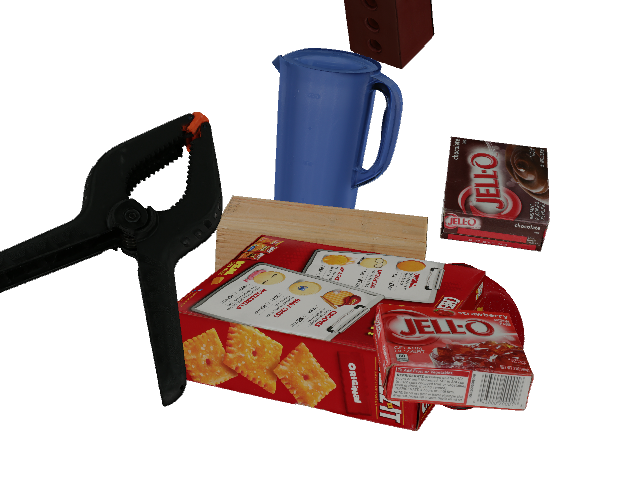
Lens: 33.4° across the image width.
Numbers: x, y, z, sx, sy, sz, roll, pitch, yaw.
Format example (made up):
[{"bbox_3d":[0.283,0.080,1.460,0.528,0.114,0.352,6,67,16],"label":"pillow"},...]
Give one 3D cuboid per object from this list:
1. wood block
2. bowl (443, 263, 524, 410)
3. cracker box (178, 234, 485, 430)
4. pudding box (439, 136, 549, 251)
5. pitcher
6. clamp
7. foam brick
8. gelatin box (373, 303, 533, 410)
[{"bbox_3d":[0.001,0.020,1.091,0.206,0.091,0.090,7,22,4],"label":"wood block"},{"bbox_3d":[0.169,0.102,1.152,0.161,0.162,0.055,0,-6,-37],"label":"bowl"},{"bbox_3d":[0.008,0.069,0.868,0.214,0.072,0.164,9,26,24],"label":"cracker box"},{"bbox_3d":[0.155,-0.043,0.951,0.090,0.039,0.113,8,39,4],"label":"pudding box"},{"bbox_3d":[0.010,-0.125,1.412,0.144,0.243,0.149,-2,23,-18],"label":"pitcher"},{"bbox_3d":[-0.118,0.002,0.705,0.164,0.209,0.036,30,-31,9],"label":"clamp"},{"bbox_3d":[0.054,-0.186,0.847,0.053,0.051,0.078,24,-31,27],"label":"foam brick"},{"bbox_3d":[0.080,0.070,0.661,0.089,0.030,0.073,5,26,-5],"label":"gelatin box"}]
